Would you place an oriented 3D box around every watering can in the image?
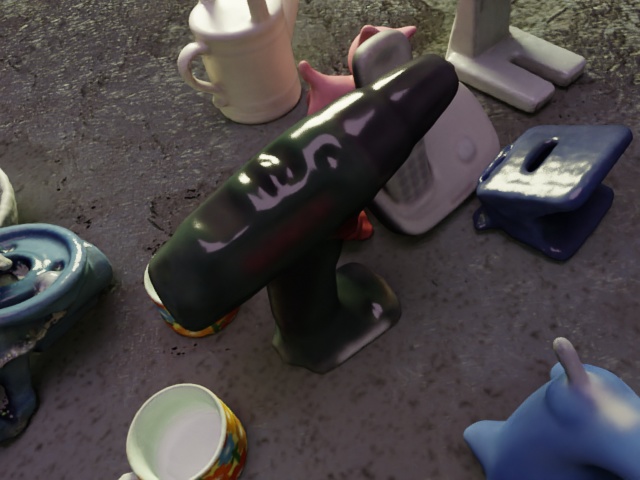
[{"bbox_3d":[-0.082,-0.234,0.610,0.100,0.194,0.173,13,57,20],"label":"watering can"}]

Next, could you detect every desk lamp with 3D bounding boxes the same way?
[{"bbox_3d":[0.177,-0.273,0.580,0.118,0.214,0.202,-40,56,-19],"label":"desk lamp"}]

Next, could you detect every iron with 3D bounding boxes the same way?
[{"bbox_3d":[0.195,0.165,0.291,0.119,0.142,0.257,-31,54,-13],"label":"iron"}]

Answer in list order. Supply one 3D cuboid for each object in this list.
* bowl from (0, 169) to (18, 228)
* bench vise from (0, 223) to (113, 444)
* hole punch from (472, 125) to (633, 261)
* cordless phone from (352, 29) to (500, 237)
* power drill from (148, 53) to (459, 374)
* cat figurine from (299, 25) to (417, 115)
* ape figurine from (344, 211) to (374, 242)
[{"bbox_3d":[-0.365,0.002,0.558,0.167,0.075,0.167,-5,53,7],"label":"bowl"},{"bbox_3d":[-0.253,0.044,0.414,0.121,0.220,0.207,1,53,11],"label":"bench vise"},{"bbox_3d":[0.193,-0.053,0.488,0.100,0.091,0.109,31,64,29],"label":"hole punch"},{"bbox_3d":[0.088,-0.106,0.488,0.094,0.185,0.148,34,66,30],"label":"cordless phone"},{"bbox_3d":[0.004,0.001,0.407,0.230,0.209,0.075,-34,55,-15],"label":"power drill"},{"bbox_3d":[0.040,-0.172,0.590,0.127,0.118,0.067,-8,52,4],"label":"cat figurine"},{"bbox_3d":[0.008,-0.043,0.514,0.076,0.092,0.078,1,53,11],"label":"ape figurine"}]
